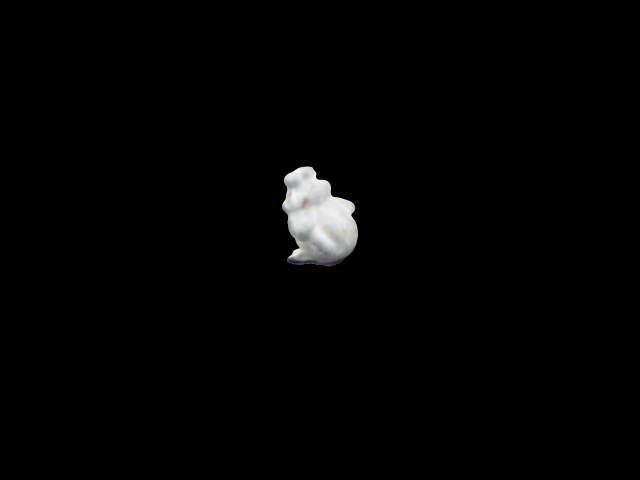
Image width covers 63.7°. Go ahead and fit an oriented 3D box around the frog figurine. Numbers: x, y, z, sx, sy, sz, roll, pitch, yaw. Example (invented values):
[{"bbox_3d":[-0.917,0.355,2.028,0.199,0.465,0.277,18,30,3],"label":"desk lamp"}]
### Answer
[{"bbox_3d":[0.003,-0.043,0.850,0.138,0.157,0.124,-18,29,-36],"label":"frog figurine"}]
